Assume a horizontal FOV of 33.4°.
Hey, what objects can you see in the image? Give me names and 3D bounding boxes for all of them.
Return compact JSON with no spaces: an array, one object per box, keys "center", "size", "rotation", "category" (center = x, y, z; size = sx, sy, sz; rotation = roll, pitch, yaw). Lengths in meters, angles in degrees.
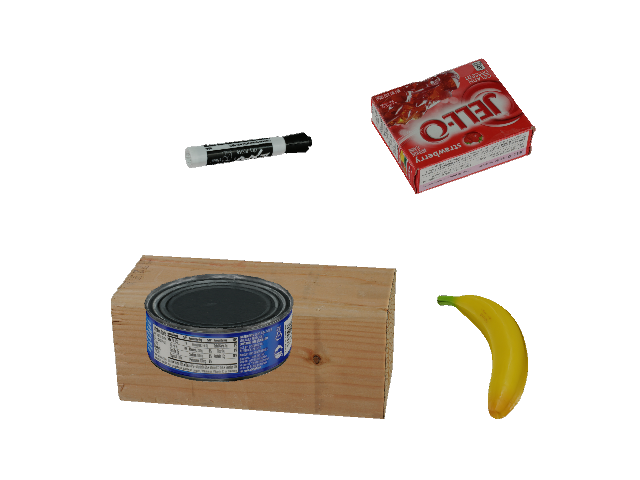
[{"center":[-0.058,0.050,0.619],"size":[0.086,0.034,0.086],"rotation":[1,19,-1],"category":"tuna can"},{"center":[0.088,-0.079,0.721],"size":[0.089,0.073,0.030],"rotation":[-20,-35,-10],"category":"gelatin box"},{"center":[-0.064,-0.083,0.979],"size":[0.121,0.020,0.020],"rotation":[-10,4,-23],"category":"marker"},{"center":[-0.048,0.073,0.831],"size":[0.206,0.091,0.090],"rotation":[3,23,8],"category":"wood block"},{"center":[0.186,0.115,1.143],"size":[0.069,0.037,0.198],"rotation":[-24,34,3],"category":"banana"}]
